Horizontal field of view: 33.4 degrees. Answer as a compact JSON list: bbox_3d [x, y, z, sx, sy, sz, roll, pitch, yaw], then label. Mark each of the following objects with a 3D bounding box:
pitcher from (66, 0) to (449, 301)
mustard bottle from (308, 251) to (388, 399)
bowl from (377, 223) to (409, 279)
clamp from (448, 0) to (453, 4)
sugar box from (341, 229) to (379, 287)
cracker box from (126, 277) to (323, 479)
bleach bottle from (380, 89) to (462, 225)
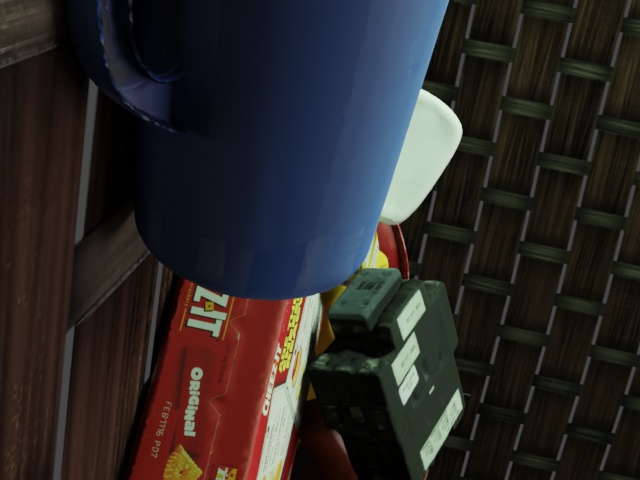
[{"bbox_3d":[-0.018,-0.095,0.410,0.145,0.149,0.243,-96,-166,-55],"label":"pitcher"},{"bbox_3d":[0.024,0.060,0.955,0.096,0.058,0.192,-31,134,-45],"label":"mustard bottle"},{"bbox_3d":[0.033,0.007,1.144,0.162,0.055,0.162,162,-90,-71],"label":"bowl"},{"bbox_3d":[0.068,-0.229,1.040,0.036,0.165,0.210,5,122,-53],"label":"clamp"},{"bbox_3d":[-0.005,0.001,0.803,0.176,0.093,0.048,69,35,-78],"label":"sugar box"},{"bbox_3d":[-0.051,0.091,0.672,0.213,0.072,0.164,75,27,-75],"label":"cracker box"},{"bbox_3d":[0.032,-0.072,0.883,0.102,0.068,0.251,-57,-166,-1],"label":"bleach bottle"}]
